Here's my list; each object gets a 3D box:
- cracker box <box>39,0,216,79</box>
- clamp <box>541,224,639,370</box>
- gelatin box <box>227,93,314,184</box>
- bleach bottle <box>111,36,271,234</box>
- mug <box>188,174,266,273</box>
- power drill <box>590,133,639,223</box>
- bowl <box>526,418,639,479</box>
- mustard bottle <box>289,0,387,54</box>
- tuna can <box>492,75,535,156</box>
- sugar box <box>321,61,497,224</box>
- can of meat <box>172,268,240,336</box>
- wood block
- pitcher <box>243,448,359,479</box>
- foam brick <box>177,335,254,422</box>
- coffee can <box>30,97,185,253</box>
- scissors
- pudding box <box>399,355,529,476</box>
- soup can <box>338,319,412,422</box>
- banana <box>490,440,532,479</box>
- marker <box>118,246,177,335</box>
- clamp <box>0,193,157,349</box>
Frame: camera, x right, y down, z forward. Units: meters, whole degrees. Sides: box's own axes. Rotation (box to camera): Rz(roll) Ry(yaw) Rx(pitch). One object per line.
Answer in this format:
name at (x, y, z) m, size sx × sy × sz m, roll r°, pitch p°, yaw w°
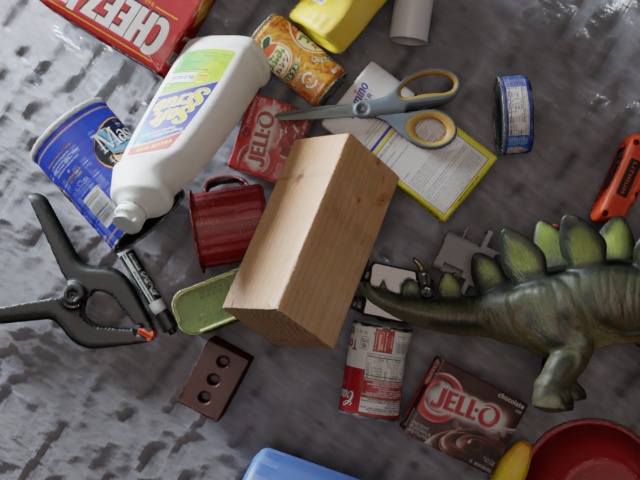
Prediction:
cracker box at (-0.188, -0.314, 1.190) m, size 0.164 × 0.072 × 0.214 m, roll 31°, pitch 91°, yaw 3°
clamp at (0.272, 0.070, 1.170) m, size 0.120 × 0.039 × 0.171 m, roll -27°, pitch 85°, yaw -2°
gelatin box at (-0.055, -0.111, 1.197) m, size 0.073 × 0.030 × 0.089 m, roll 20°, pitch 89°, yaw 5°
bleach bottle at (-0.143, -0.109, 1.115) m, size 0.103 × 0.068 × 0.250 m, roll 5°, pitch 52°, yaw 25°
mug at (-0.098, -0.025, 1.176) m, size 0.081 × 0.093 × 0.117 m, roll -10°, pitch 51°, yaw -2°
power drill at (0.395, -0.021, 1.156) m, size 0.187 × 0.057 × 0.184 m, roll 22°, pitch 87°, yaw 1°
bowl at (0.299, 0.277, 1.154) m, size 0.162 × 0.055 × 0.162 m, roll 0°, pitch 89°, yaw 3°
mustard bottle at (0.056, -0.295, 1.167) m, size 0.191 × 0.096 × 0.058 m, roll -49°, pitch 125°, yaw 0°
tuna can at (0.209, -0.135, 1.155) m, size 0.034 × 0.086 × 0.086 m, roll -3°, pitch 88°, yaw 2°
sugar box at (0.098, -0.107, 1.181) m, size 0.176 × 0.048 × 0.093 m, roll 39°, pitch 91°, yaw 7°
can of meat at (-0.107, 0.067, 1.169) m, size 0.102 × 0.084 × 0.057 m, roll -22°, pitch 88°, yaw 3°
wood block at (-0.008, 0.001, 1.113) m, size 0.090 × 0.091 × 0.206 m, roll 38°, pitch 64°, yaw -36°
pitcher at (0.026, 0.324, 1.141) m, size 0.243 × 0.145 × 0.149 m, roll 21°, pitch 78°, yaw 7°
foam brick at (-0.114, 0.153, 1.183) m, size 0.053 × 0.051 × 0.078 m, roll 27°, pitch 90°, yaw 4°
coffee can at (-0.232, -0.071, 1.170) m, size 0.103 × 0.103 × 0.140 m, roll -42°, pitch 87°, yaw 1°
scissors at (0.060, -0.125, 1.154) m, size 0.202 × 0.016 × 0.096 m, roll -19°, pitch 85°, yaw 3°
pudding box at (0.156, 0.191, 1.163) m, size 0.113 × 0.039 × 0.090 m, roll 28°, pitch 90°, yaw -9°
soup can at (0.061, 0.142, 1.165) m, size 0.068 × 0.068 × 0.102 m, roll 9°, pitch 89°, yaw 3°
banana at (0.207, 0.318, 1.161) m, size 0.070 × 0.037 × 0.198 m, roll -8°, pitch 84°, yaw 24°
marker at (-0.196, 0.054, 1.207) m, size 0.020 × 0.020 × 0.121 m, roll -31°, pitch 87°, yaw 2°
clamp at (-0.276, 0.051, 1.203) m, size 0.210 × 0.036 × 0.164 m, roll 21°, pitch 90°, yaw 2°
